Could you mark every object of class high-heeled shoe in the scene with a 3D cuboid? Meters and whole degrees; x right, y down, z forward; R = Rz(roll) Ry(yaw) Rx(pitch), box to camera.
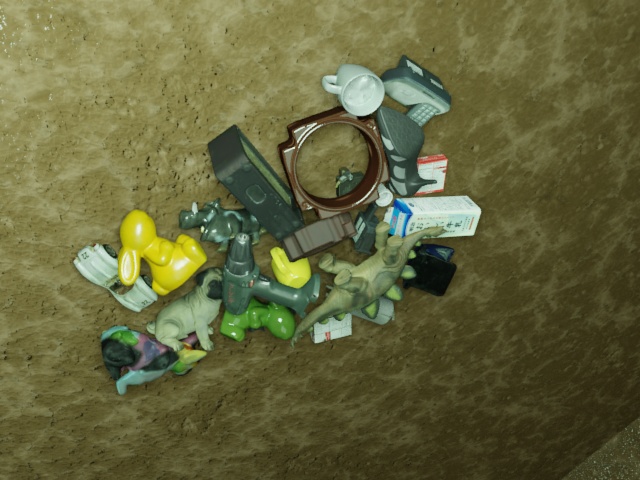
[{"bbox_3d":[0.153,-0.185,1.139,0.086,0.145,0.248,-53,123,-21],"label":"high-heeled shoe"}]

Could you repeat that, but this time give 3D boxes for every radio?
[{"bbox_3d":[-0.123,-0.107,1.076,0.073,0.131,0.229,-34,129,10],"label":"radio"}]

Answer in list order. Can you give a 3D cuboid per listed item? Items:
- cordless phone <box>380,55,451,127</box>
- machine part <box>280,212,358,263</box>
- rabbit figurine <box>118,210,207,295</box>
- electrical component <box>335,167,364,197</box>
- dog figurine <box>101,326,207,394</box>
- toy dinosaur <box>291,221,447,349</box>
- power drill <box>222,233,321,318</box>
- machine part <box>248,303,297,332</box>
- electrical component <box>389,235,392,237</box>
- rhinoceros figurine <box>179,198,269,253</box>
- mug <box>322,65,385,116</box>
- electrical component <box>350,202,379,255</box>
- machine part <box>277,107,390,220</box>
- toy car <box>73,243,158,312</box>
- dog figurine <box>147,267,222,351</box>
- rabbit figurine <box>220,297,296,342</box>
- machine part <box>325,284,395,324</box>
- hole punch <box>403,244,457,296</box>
[{"bbox_3d":[0.159,-0.266,1.100,0.146,0.089,0.184,20,132,-32],"label":"cordless phone"},{"bbox_3d":[-0.002,-0.004,1.185,0.179,0.179,0.056,-23,85,-2],"label":"machine part"},{"bbox_3d":[-0.344,0.020,1.099,0.162,0.122,0.173,-40,117,-4],"label":"rabbit figurine"},{"bbox_3d":[0.064,-0.112,1.196,0.078,0.045,0.102,-6,127,-14],"label":"electrical component"},{"bbox_3d":[-0.387,0.263,1.281,0.219,0.109,0.191,-17,127,-13],"label":"dog figurine"},{"bbox_3d":[0.091,0.106,1.246,0.471,0.105,0.198,-32,132,12],"label":"toy dinosaur"},{"bbox_3d":[-0.106,0.089,1.138,0.207,0.086,0.232,11,135,-16],"label":"power drill"},{"bbox_3d":[-0.127,0.184,1.358,0.139,0.039,0.084,-21,122,-1],"label":"machine part"},{"bbox_3d":[0.178,0.008,1.344,0.063,0.021,0.093,-10,129,-12],"label":"electrical component"},{"bbox_3d":[-0.197,-0.037,1.120,0.190,0.112,0.073,-4,156,-33],"label":"rhinoceros figurine"},{"bbox_3d":[0.055,-0.291,1.018,0.110,0.107,0.080,-3,125,-13],"label":"mug"},{"bbox_3d":[0.115,-0.034,1.257,0.048,0.075,0.119,13,117,-27],"label":"electrical component"},{"bbox_3d":[0.028,-0.156,1.088,0.201,0.087,0.201,-20,110,-4],"label":"machine part"},{"bbox_3d":[-0.435,0.081,1.154,0.073,0.056,0.201,-33,130,7],"label":"toy car"},{"bbox_3d":[-0.301,0.143,1.237,0.172,0.121,0.190,2,110,-25],"label":"dog figurine"},{"bbox_3d":[-0.136,0.174,1.280,0.170,0.121,0.159,17,78,-4],"label":"rabbit figurine"},{"bbox_3d":[0.109,0.162,1.400,0.243,0.079,0.079,22,116,-32],"label":"machine part"},{"bbox_3d":[0.287,0.069,1.401,0.116,0.092,0.142,20,124,3],"label":"hole punch"}]
